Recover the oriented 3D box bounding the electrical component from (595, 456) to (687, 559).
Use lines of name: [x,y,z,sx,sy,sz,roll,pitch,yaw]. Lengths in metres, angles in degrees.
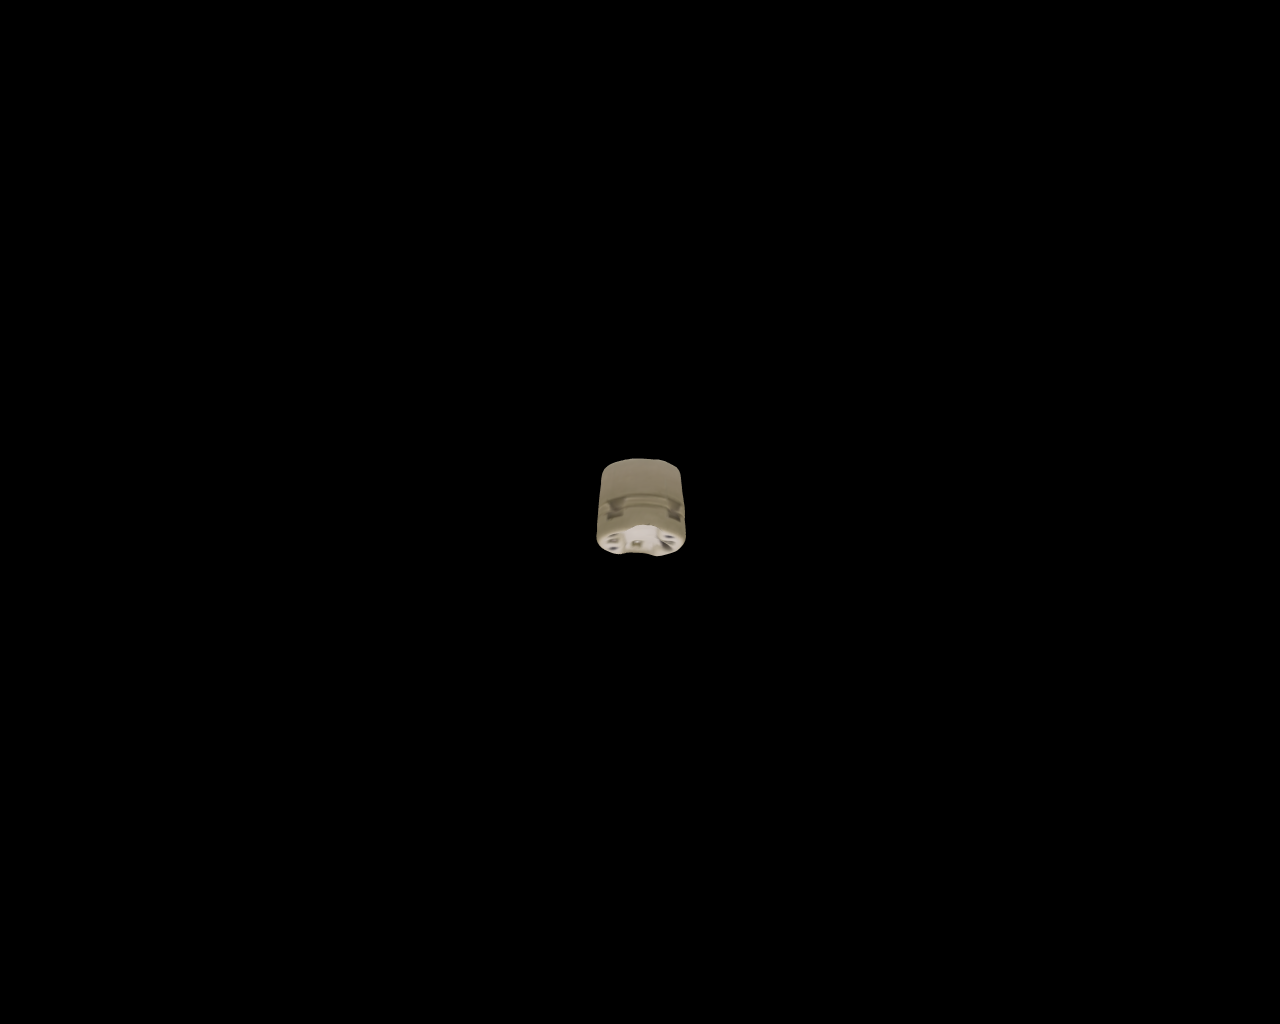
electrical component: [0.001,-0.003,0.650,0.055,0.047,0.055,0,-22,0]
